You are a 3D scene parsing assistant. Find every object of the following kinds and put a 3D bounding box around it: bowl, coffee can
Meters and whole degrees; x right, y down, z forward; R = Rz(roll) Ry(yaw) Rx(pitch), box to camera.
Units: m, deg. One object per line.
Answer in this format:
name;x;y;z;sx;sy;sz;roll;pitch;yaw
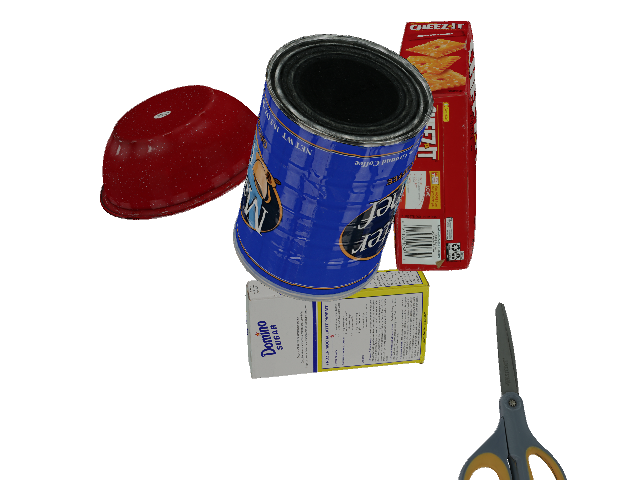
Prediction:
bowl;-0.122;-0.085;0.901;0.162;0.055;0.162;-16;31;10
coffee can;0.004;-0.044;0.681;0.102;0.103;0.140;0;-43;-16

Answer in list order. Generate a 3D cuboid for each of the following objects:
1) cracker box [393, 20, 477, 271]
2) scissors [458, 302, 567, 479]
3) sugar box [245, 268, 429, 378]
cracker box;0.107;-0.093;0.974;0.072;0.164;0.213;0;27;9
scissors;0.139;0.145;0.865;0.096;0.202;0.016;-10;-32;-12
sugar box;0.016;0.080;1.049;0.176;0.093;0.048;-3;26;-5
